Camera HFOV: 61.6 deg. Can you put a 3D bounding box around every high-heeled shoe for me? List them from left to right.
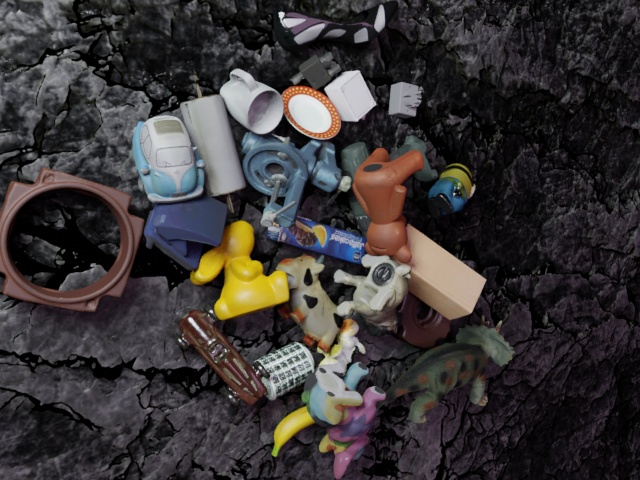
[{"bbox_3d":[0.029,-0.432,1.030,0.249,0.086,0.145,-39,126,-5],"label":"high-heeled shoe"}]

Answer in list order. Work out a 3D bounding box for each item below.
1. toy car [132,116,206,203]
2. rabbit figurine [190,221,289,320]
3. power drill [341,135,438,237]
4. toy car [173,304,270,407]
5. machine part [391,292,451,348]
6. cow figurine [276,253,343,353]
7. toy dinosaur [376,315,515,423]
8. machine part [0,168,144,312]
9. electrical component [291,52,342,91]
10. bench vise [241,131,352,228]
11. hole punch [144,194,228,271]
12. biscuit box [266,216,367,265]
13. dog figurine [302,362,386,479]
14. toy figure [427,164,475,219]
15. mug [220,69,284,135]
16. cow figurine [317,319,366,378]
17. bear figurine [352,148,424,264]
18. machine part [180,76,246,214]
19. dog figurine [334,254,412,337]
[{"bbox_3d":[-0.246,-0.146,0.875,0.109,0.103,0.162,-9,63,-26],"label":"toy car"},{"bbox_3d":[-0.153,0.053,0.980,0.162,0.122,0.173,-9,84,-19],"label":"rabbit figurine"},{"bbox_3d":[0.148,-0.115,1.144,0.207,0.086,0.231,-29,105,-17],"label":"power drill"},{"bbox_3d":[-0.174,0.209,0.962,0.089,0.053,0.202,-40,87,-17],"label":"toy car"},{"bbox_3d":[0.230,0.158,1.218,0.179,0.056,0.179,-2,95,-28],"label":"machine part"},{"bbox_3d":[-0.019,0.112,1.055,0.127,0.086,0.194,-51,122,-27],"label":"cow figurine"},{"bbox_3d":[0.282,0.284,1.189,0.405,0.131,0.192,-8,116,-35],"label":"toy dinosaur"},{"bbox_3d":[-0.393,0.002,0.839,0.201,0.087,0.201,19,84,-30],"label":"machine part"},{"bbox_3d":[-0.008,-0.323,1.046,0.094,0.021,0.063,-31,144,11],"label":"electrical component"},{"bbox_3d":[-0.051,-0.103,0.977,0.223,0.129,0.241,32,43,-20],"label":"bench vise"},{"bbox_3d":[-0.220,-0.029,0.897,0.115,0.092,0.142,39,32,-29],"label":"hole punch"},{"bbox_3d":[-0.002,-0.003,1.071,0.202,0.063,0.059,16,88,-29],"label":"biscuit box"},{"bbox_3d":[0.031,0.357,1.043,0.191,0.109,0.219,5,113,-34],"label":"dog figurine"},{"bbox_3d":[0.290,-0.110,1.185,0.180,0.082,0.089,-35,123,-51],"label":"toy figure"},{"bbox_3d":[-0.132,-0.250,0.944,0.081,0.107,0.109,-46,143,-14],"label":"mug"},{"bbox_3d":[0.040,0.249,1.110,0.098,0.068,0.167,44,78,-31],"label":"cow figurine"},{"bbox_3d":[0.138,-0.063,1.038,0.132,0.120,0.195,-41,123,-33],"label":"bear figurine"},{"bbox_3d":[-0.187,-0.164,0.947,0.079,0.079,0.243,-20,103,-27],"label":"machine part"},{"bbox_3d":[0.139,0.119,1.083,0.190,0.172,0.121,35,50,-44],"label":"dog figurine"}]
